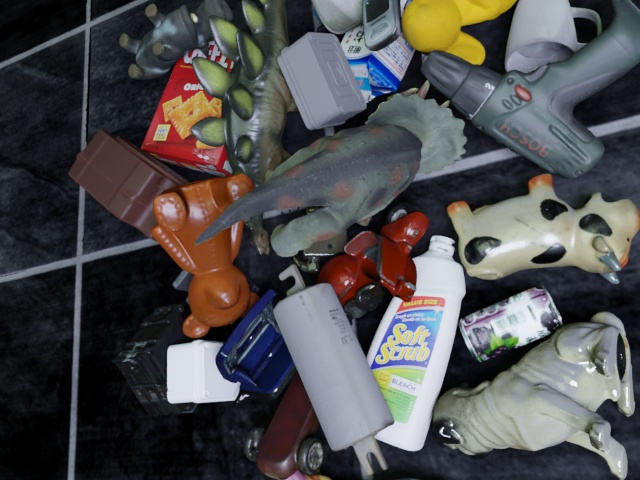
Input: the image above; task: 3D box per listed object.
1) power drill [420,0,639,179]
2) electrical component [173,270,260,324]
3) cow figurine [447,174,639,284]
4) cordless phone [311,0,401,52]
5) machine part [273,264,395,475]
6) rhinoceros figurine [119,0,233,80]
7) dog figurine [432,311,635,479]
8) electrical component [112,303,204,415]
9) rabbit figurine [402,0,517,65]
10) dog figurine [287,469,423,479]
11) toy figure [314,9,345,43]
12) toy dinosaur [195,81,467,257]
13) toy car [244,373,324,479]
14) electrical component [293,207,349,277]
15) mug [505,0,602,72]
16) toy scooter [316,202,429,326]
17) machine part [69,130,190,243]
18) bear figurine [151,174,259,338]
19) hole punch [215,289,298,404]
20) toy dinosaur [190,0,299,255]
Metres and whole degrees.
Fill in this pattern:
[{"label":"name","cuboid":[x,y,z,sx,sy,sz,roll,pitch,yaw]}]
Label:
[{"label":"power drill","cuboid":[0.255,-0.192,0.591,0.232,0.086,0.207,42,118,-2]},{"label":"electrical component","cuboid":[-0.147,0.073,0.754,0.048,0.119,0.075,41,93,28]},{"label":"cow figurine","cuboid":[0.255,-0.003,0.608,0.195,0.085,0.127,-16,65,18]},{"label":"cordless phone","cuboid":[0.051,-0.291,0.669,0.147,0.088,0.184,-19,58,40]},{"label":"machine part","cuboid":[0.013,0.137,0.598,0.079,0.079,0.243,-29,73,16]},{"label":"rhinoceros figurine","cuboid":[-0.216,-0.302,0.816,0.190,0.112,0.073,-21,83,32]},{"label":"dog figurine","cuboid":[0.223,0.154,0.584,0.191,0.121,0.172,-3,40,42]},{"label":"electrical component","cuboid":[-0.207,0.174,0.747,0.058,0.134,0.115,-10,30,25]},{"label":"rabbit figurine","cuboid":[0.167,-0.298,0.684,0.122,0.162,0.173,37,72,26]},{"label":"dog figurine","cuboid":[0.039,0.305,0.617,0.219,0.108,0.191,39,95,30]},{"label":"toy figure","cuboid":[0.034,-0.382,0.811,0.089,0.082,0.180,-6,71,15]},{"label":"toy dinosaur","cuboid":[0.049,-0.083,0.608,0.192,0.405,0.131,-37,90,33]},{"label":"toy car","cuboid":[-0.015,0.197,0.659,0.089,0.053,0.202,-6,35,30]},{"label":"electrical component","cuboid":[-0.001,-0.001,0.750,0.078,0.045,0.102,-6,75,-6]},{"label":"mug","cuboid":[0.286,-0.263,0.664,0.110,0.080,0.107,-3,68,27]},{"label":"toy scooter","cuboid":[0.065,0.044,0.648,0.184,0.075,0.135,-44,27,24]},{"label":"machine part","cuboid":[-0.237,-0.064,0.783,0.201,0.201,0.087,35,91,28]},{"label":"bear figurine","cuboid":[-0.130,0.026,0.650,0.120,0.132,0.195,-15,100,-21]},{"label":"hole punch","cuboid":[-0.077,0.131,0.680,0.142,0.092,0.116,-55,15,-27]},{"label":"toy dinosaur","cuboid":[-0.078,-0.213,0.747,0.105,0.198,0.471,-5,76,30]}]
